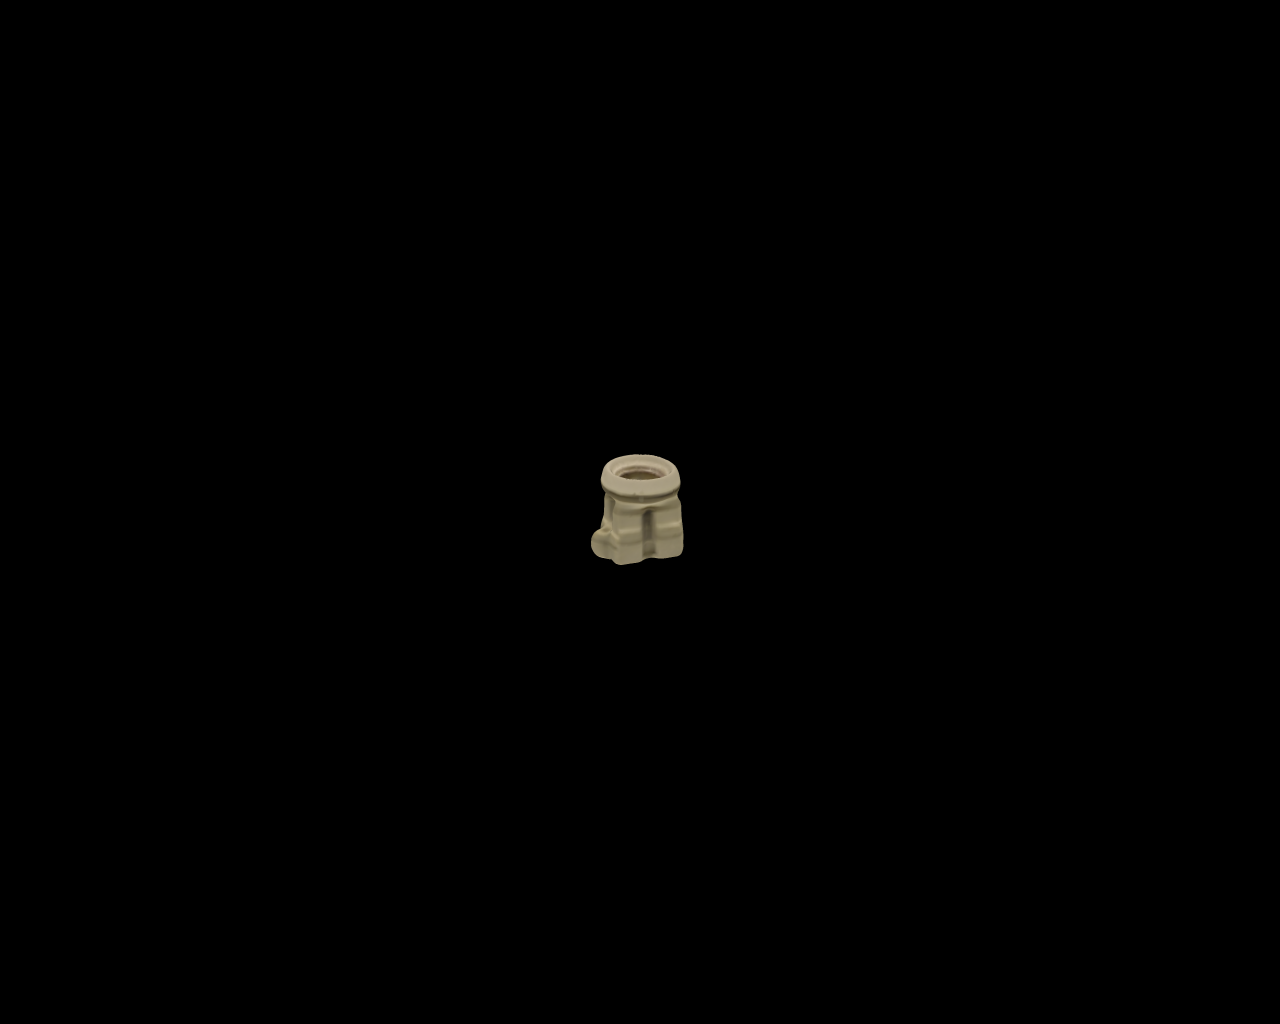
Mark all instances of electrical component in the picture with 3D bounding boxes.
[{"bbox_3d":[0.001,-0.003,0.650,0.066,0.055,0.048,-8,28,-16],"label":"electrical component"}]
